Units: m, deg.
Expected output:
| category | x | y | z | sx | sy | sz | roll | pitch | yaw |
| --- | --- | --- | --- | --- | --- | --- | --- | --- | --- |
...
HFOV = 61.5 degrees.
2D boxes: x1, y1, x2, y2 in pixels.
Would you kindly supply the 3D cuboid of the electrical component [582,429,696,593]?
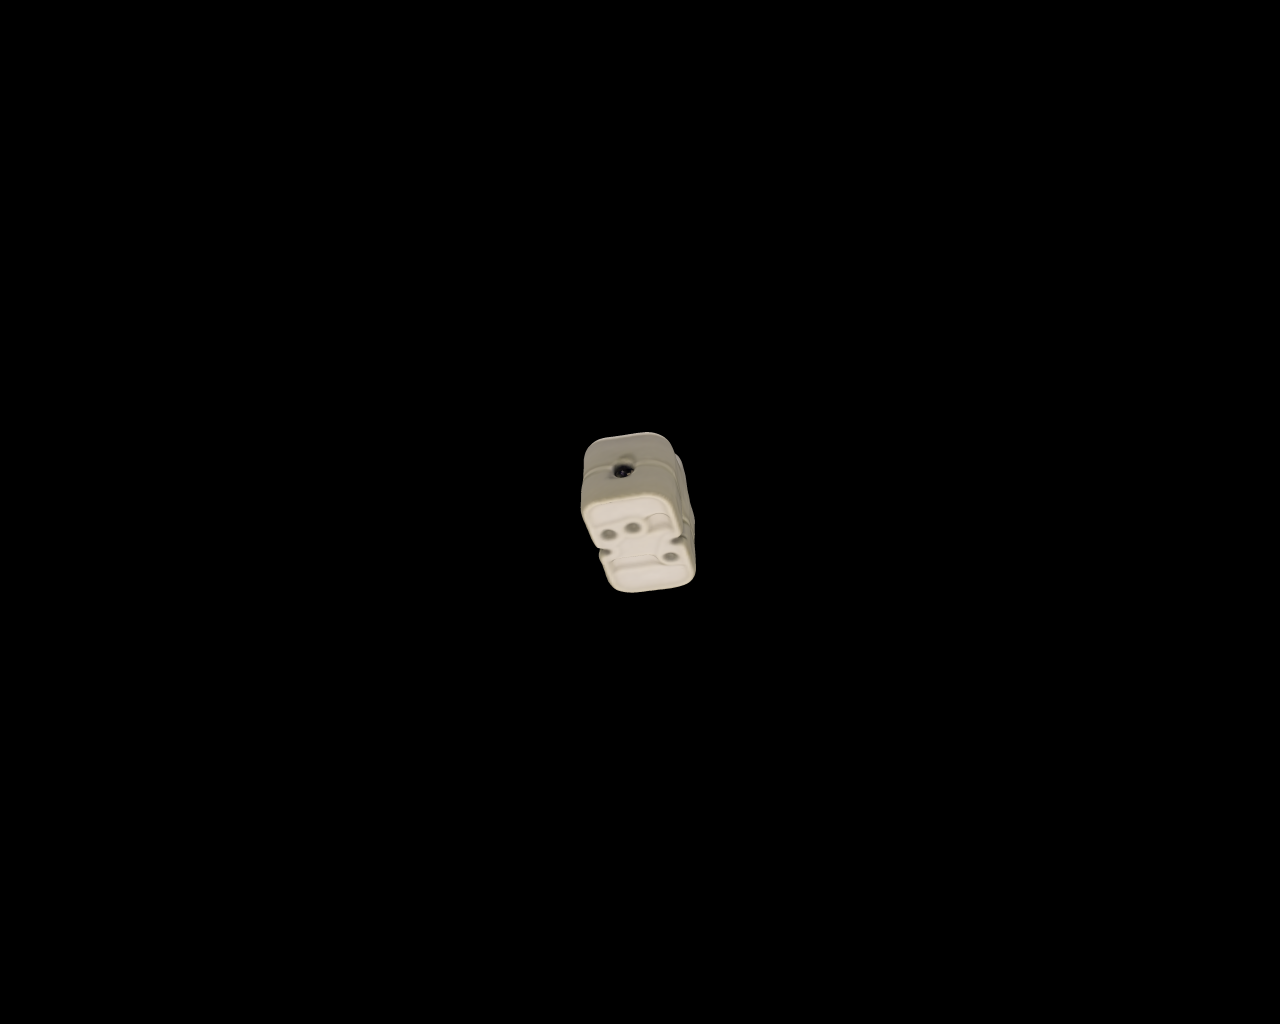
| category | x | y | z | sx | sy | sz | roll | pitch | yaw |
| --- | --- | --- | --- | --- | --- | --- | --- | --- | --- |
| electrical component | 0.001 | -0.003 | 0.650 | 0.054 | 0.059 | 0.095 | -8 | -39 | 10 |
